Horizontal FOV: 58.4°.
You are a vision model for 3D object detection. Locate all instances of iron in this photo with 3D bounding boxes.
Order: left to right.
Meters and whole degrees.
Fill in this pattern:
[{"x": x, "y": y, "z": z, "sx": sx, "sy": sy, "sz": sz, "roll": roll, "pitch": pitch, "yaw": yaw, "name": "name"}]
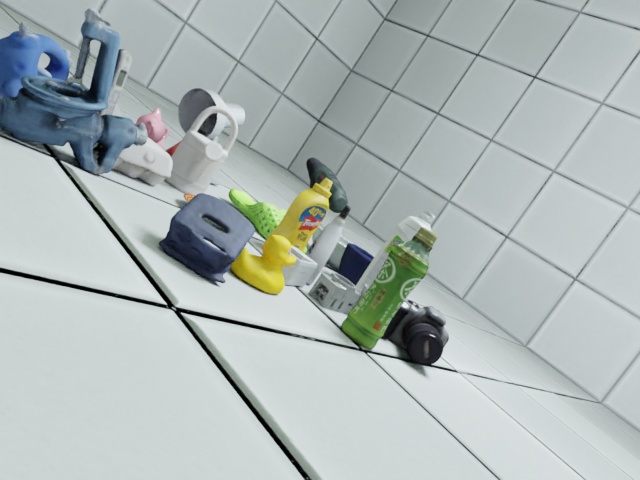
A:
[{"x": -0.499, "y": -0.299, "z": 1.015, "sx": 0.119, "sy": 0.141, "sz": 0.258, "roll": 33, "pitch": 7, "yaw": -4, "name": "iron"}]

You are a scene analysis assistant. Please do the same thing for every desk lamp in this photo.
[{"x": -0.284, "y": -0.264, "z": 1.444, "sx": 0.117, "sy": 0.213, "sz": 0.204, "roll": 36, "pitch": 8, "yaw": 17, "name": "desk lamp"}]

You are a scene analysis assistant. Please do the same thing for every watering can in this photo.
[{"x": -0.244, "y": -0.191, "z": 1.220, "sx": 0.101, "sy": 0.194, "sz": 0.172, "roll": 26, "pitch": 11, "yaw": -47, "name": "watering can"}]

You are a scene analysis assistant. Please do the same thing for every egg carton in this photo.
[{"x": -0.347, "y": -0.159, "z": 1.054, "sx": 0.107, "sy": 0.069, "sz": 0.151, "roll": 38, "pitch": 9, "yaw": 33, "name": "egg carton"}]

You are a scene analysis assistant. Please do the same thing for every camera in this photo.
[{"x": 0.186, "y": 0.173, "z": 1.092, "sx": 0.143, "sy": 0.101, "sz": 0.137, "roll": 34, "pitch": 7, "yaw": -2, "name": "camera"}]

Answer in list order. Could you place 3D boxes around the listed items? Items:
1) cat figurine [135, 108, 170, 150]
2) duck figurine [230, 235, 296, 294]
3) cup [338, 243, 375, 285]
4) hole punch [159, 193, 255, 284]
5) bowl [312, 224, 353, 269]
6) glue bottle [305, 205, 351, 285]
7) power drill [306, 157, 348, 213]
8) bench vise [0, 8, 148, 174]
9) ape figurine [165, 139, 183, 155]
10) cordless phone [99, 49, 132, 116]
[{"x": -0.361, "y": -0.225, "z": 1.229, "sx": 0.067, "sy": 0.117, "sz": 0.128, "roll": 35, "pitch": 7, "yaw": 7, "name": "cat figurine"}, {"x": -0.084, "y": 0.030, "z": 0.907, "sx": 0.105, "sy": 0.086, "sz": 0.077, "roll": 29, "pitch": 9, "yaw": -35, "name": "duck figurine"}, {"x": 0.086, "y": 0.070, "z": 1.351, "sx": 0.091, "sy": 0.095, "sz": 0.118, "roll": 38, "pitch": 8, "yaw": 29, "name": "cup"}, {"x": -0.155, "y": -0.006, "z": 0.810, "sx": 0.109, "sy": 0.091, "sz": 0.101, "roll": 33, "pitch": 7, "yaw": -4, "name": "hole punch"}, {"x": 0.040, "y": 0.029, "z": 1.499, "sx": 0.167, "sy": 0.074, "sz": 0.167, "roll": 33, "pitch": 7, "yaw": -4, "name": "bowl"}, {"x": 0.010, "y": 0.004, "z": 1.142, "sx": 0.037, "sy": 0.173, "sz": 0.078, "roll": 32, "pitch": 7, "yaw": -14, "name": "glue bottle"}, {"x": -0.024, "y": -0.106, "z": 1.570, "sx": 0.076, "sy": 0.208, "sz": 0.228, "roll": 27, "pitch": 10, "yaw": -41, "name": "power drill"}, {"x": -0.353, "y": -0.228, "z": 0.882, "sx": 0.121, "sy": 0.219, "sz": 0.208, "roll": 37, "pitch": 8, "yaw": 25, "name": "bench vise"}, {"x": -0.320, "y": -0.195, "z": 1.321, "sx": 0.076, "sy": 0.092, "sz": 0.078, "roll": 35, "pitch": 7, "yaw": 14, "name": "ape figurine"}, {"x": -0.411, "y": -0.286, "z": 1.147, "sx": 0.094, "sy": 0.185, "sz": 0.147, "roll": 33, "pitch": 7, "yaw": -6, "name": "cordless phone"}]
